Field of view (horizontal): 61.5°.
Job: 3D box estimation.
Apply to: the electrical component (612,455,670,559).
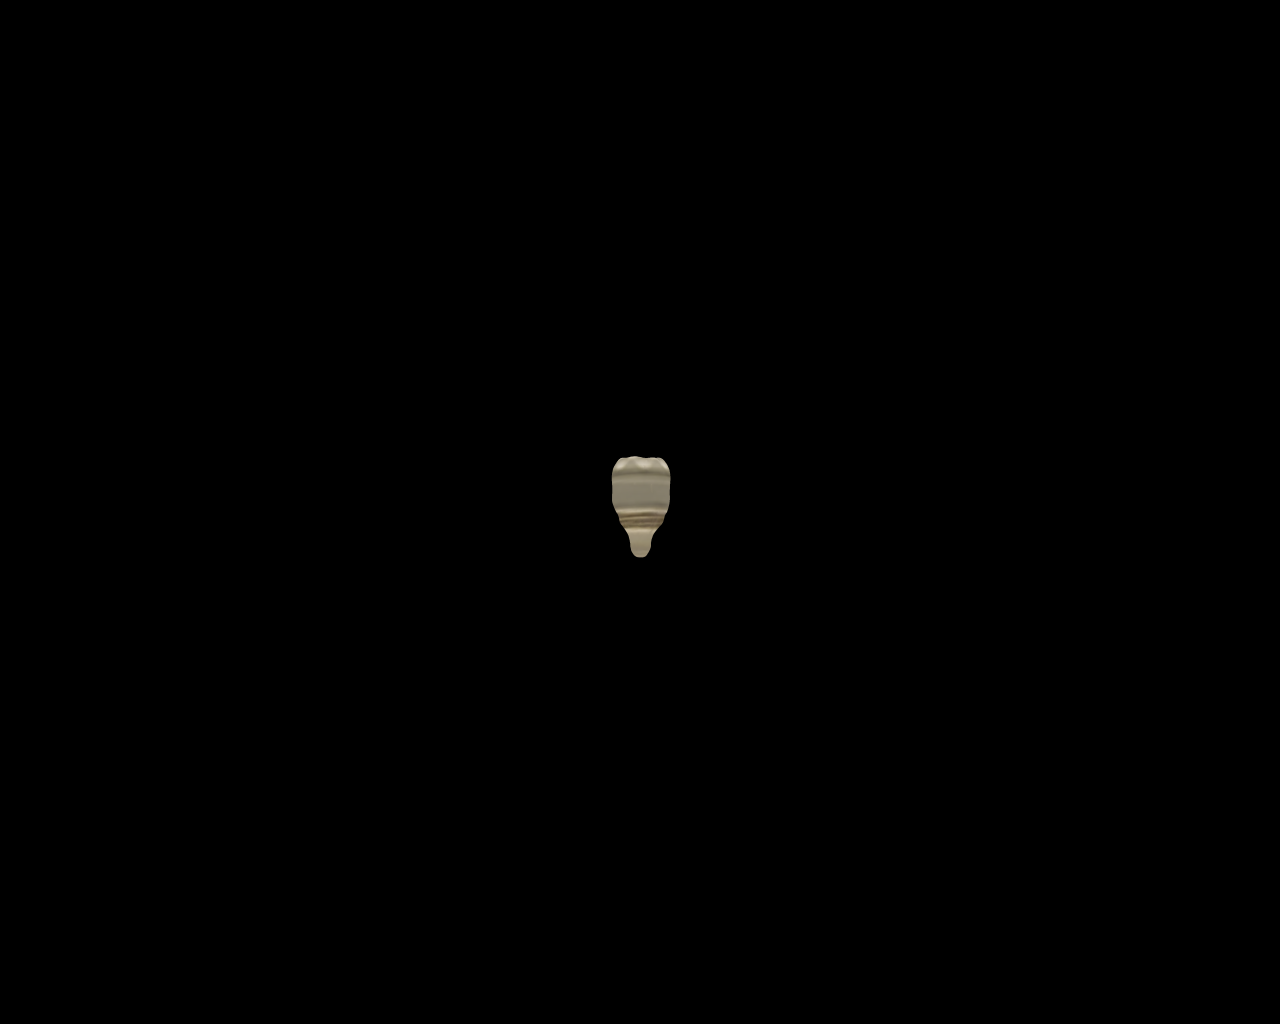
[{"bbox_3d":[0.001,-0.003,0.650,0.035,0.061,0.035,0,-4,0],"label":"electrical component"}]
